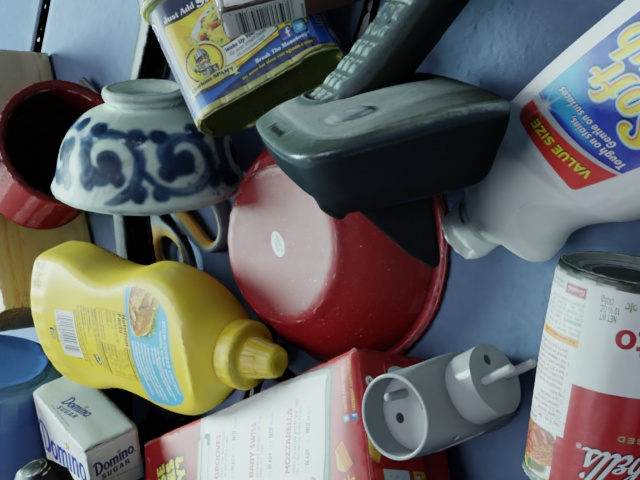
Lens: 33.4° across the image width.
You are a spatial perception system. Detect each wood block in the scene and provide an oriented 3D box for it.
[{"bbox_3d":[-0.250,-0.037,0.841,0.091,0.090,0.206,-24,77,43],"label":"wood block"}]

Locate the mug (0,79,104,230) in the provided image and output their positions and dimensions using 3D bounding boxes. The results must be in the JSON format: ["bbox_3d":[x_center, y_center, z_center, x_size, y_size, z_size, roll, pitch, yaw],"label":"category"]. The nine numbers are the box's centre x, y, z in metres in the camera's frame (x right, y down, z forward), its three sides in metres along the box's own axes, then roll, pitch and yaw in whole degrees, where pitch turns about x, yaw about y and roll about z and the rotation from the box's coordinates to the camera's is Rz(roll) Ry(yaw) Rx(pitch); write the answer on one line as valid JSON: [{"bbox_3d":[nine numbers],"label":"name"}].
[{"bbox_3d":[-0.203,-0.055,0.759,0.082,0.117,0.093,-31,68,57],"label":"mug"}]

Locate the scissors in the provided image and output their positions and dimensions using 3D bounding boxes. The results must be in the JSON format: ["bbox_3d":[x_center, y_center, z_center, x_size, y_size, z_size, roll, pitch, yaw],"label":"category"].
[{"bbox_3d":[-0.132,-0.035,0.775,0.202,0.016,0.096,37,119,36],"label":"scissors"}]

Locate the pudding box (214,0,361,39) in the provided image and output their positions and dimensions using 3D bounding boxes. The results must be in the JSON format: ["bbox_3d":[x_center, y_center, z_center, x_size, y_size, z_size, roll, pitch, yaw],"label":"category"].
[{"bbox_3d":[-0.012,-0.172,0.586,0.039,0.113,0.090,86,167,-78],"label":"pudding box"}]

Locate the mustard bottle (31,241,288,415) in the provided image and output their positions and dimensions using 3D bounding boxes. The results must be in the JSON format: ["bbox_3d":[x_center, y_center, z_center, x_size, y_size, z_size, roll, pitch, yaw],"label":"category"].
[{"bbox_3d":[-0.098,0.058,0.661,0.192,0.058,0.096,9,115,38],"label":"mustard bottle"}]

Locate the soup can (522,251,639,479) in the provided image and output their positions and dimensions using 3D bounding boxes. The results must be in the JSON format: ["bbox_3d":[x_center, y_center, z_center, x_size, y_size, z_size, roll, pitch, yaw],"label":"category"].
[{"bbox_3d":[0.134,0.062,0.487,0.069,0.068,0.102,18,106,42],"label":"soup can"}]

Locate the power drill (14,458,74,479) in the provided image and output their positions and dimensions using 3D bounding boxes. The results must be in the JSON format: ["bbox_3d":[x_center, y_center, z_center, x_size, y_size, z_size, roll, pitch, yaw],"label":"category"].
[{"bbox_3d":[-0.218,0.229,0.711,0.188,0.057,0.184,-8,113,19],"label":"power drill"}]

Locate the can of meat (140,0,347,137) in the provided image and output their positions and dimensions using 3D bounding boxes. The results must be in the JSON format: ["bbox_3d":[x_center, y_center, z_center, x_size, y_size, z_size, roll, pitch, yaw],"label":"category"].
[{"bbox_3d":[-0.043,-0.120,0.632,0.102,0.057,0.084,-28,75,12],"label":"can of meat"}]

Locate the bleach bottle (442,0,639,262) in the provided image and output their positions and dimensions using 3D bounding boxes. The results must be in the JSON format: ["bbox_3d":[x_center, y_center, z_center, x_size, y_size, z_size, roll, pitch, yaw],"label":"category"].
[{"bbox_3d":[0.149,-0.053,0.466,0.251,0.067,0.102,-39,65,42],"label":"bleach bottle"}]

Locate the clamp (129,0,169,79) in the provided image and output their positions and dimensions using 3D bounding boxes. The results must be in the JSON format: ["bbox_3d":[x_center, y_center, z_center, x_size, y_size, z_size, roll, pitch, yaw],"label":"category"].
[{"bbox_3d":[-0.104,-0.161,0.721,0.120,0.039,0.171,-12,88,39],"label":"clamp"}]

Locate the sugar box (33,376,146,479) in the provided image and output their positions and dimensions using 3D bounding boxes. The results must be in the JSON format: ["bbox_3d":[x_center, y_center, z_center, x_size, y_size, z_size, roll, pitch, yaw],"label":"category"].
[{"bbox_3d":[-0.155,0.190,0.758,0.093,0.048,0.176,29,135,48],"label":"sugar box"}]

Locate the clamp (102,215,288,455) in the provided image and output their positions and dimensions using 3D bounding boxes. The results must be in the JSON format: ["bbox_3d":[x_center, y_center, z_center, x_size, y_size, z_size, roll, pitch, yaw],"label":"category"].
[{"bbox_3d":[-0.120,0.077,0.751,0.165,0.036,0.210,51,131,16],"label":"clamp"}]

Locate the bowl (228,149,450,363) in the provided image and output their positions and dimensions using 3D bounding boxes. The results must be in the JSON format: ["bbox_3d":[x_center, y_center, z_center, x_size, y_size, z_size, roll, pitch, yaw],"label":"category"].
[{"bbox_3d":[-0.004,0.001,0.626,0.162,0.055,0.162,5,97,45],"label":"bowl"}]

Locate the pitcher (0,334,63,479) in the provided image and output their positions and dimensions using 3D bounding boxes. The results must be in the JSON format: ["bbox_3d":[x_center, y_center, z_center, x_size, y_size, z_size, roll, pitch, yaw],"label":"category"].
[{"bbox_3d":[-0.261,0.196,0.829,0.149,0.144,0.243,11,111,12],"label":"pitcher"}]

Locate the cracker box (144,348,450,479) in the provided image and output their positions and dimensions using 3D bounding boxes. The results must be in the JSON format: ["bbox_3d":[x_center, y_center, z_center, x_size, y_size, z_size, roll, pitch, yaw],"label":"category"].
[{"bbox_3d":[-0.016,0.174,0.623,0.214,0.072,0.164,-31,56,43],"label":"cracker box"}]
